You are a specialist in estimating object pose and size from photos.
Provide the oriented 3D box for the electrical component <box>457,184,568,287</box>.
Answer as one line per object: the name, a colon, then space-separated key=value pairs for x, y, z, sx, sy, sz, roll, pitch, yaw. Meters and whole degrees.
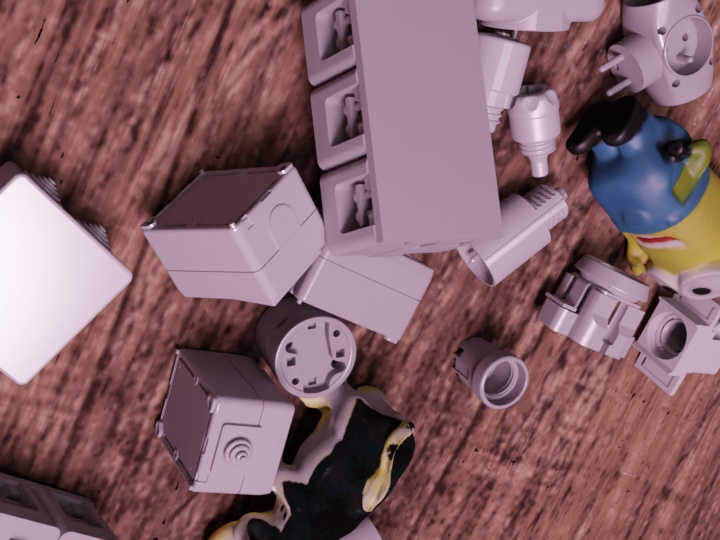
electrical component: x=0.109 y=-0.030 z=0.741 sx=0.081 sy=0.043 sz=0.043 roll=-37 pitch=120 yaw=-10

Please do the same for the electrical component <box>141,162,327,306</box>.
electrical component: x=-0.075 y=-0.019 z=0.629 sx=0.061 sy=0.096 sz=0.061 roll=-50 pitch=126 yaw=-36

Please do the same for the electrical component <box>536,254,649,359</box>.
electrical component: x=0.174 y=0.025 z=0.785 sx=0.078 sy=0.058 sz=0.057 roll=21 pitch=101 yaw=-30

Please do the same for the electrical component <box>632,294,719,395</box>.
electrical component: x=0.256 y=0.053 z=0.837 sx=0.064 sy=0.042 sz=0.081 roll=9 pitch=115 yaw=-36

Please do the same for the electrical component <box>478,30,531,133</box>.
electrical component: x=0.084 y=-0.119 z=0.698 sx=0.040 sy=0.040 sz=0.078 roll=6 pitch=105 yaw=-28

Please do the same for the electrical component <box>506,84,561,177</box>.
electrical component: x=0.119 y=-0.093 z=0.728 sx=0.035 sy=0.035 sz=0.061 roll=-21 pitch=119 yaw=-18

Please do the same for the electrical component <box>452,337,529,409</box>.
electrical component: x=0.091 y=0.072 z=0.767 sx=0.040 sy=0.046 sz=0.040 roll=-9 pitch=112 yaw=-23

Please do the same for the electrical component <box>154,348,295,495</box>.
electrical component: x=-0.079 y=0.095 z=0.662 sx=0.061 sy=0.096 sz=0.061 roll=10 pitch=104 yaw=-29

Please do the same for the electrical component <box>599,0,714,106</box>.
electrical component: x=0.199 y=-0.148 z=0.741 sx=0.079 sy=0.044 sz=0.077 roll=-32 pitch=119 yaw=-12

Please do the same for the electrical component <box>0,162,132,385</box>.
electrical component: x=-0.192 y=0.000 z=0.600 sx=0.099 sy=0.048 sz=0.099 roll=-45 pitch=121 yaw=-5

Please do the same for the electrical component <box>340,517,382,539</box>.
electrical component: x=-0.018 y=0.223 z=0.769 sx=0.077 sy=0.043 sz=0.079 roll=-25 pitch=117 yaw=-17

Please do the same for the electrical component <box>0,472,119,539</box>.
electrical component: x=-0.223 y=0.168 z=0.616 sx=0.150 sy=0.062 sz=0.089 roll=33 pitch=92 yaw=-46

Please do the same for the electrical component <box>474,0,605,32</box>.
electrical component: x=0.107 y=-0.183 z=0.678 sx=0.095 sy=0.054 sz=0.059 roll=-6 pitch=110 yaw=-24

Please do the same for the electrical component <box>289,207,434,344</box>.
electrical component: x=0.000 y=0.000 z=0.687 sx=0.096 sy=0.062 sz=0.061 roll=24 pitch=96 yaw=-31

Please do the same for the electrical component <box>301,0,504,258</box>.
electrical component: x=0.022 y=-0.086 z=0.631 sx=0.089 sy=0.062 sz=0.150 roll=-3 pitch=84 yaw=-35

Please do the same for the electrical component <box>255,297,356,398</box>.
electrical component: x=-0.037 y=0.048 z=0.694 sx=0.055 sy=0.047 sz=0.055 roll=-9 pitch=111 yaw=-23
